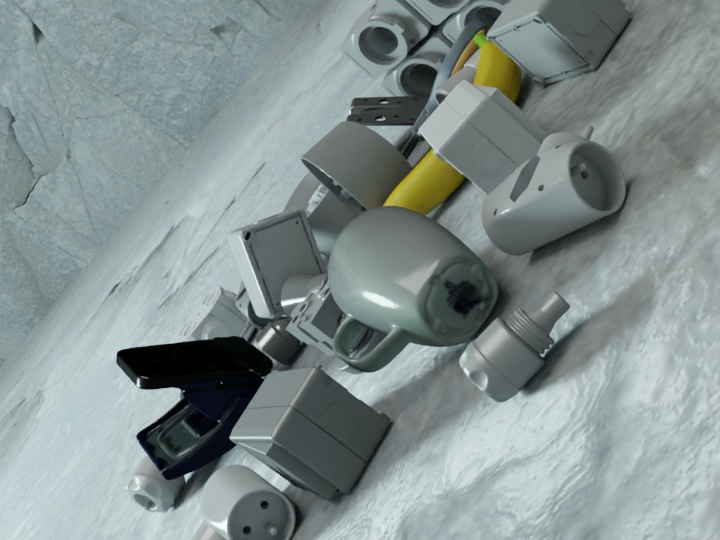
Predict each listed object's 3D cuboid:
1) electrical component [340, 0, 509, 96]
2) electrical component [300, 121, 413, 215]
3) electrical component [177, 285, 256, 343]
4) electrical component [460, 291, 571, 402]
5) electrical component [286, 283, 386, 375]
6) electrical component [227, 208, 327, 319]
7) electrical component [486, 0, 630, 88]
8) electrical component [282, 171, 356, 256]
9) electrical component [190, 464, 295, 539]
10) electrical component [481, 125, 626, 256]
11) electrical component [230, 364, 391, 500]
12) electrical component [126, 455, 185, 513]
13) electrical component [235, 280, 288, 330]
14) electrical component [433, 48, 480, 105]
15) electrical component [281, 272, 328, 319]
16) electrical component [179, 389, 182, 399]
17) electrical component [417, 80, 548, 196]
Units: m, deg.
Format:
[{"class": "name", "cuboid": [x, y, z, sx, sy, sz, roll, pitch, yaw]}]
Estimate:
[{"class": "electrical component", "cuboid": [0.078, -0.240, 1.032, 0.186, 0.105, 0.060, -35, 23, 45]}, {"class": "electrical component", "cuboid": [-0.001, -0.075, 0.904, 0.064, 0.099, 0.099, -50, 15, -17]}, {"class": "electrical component", "cuboid": [-0.142, 0.059, 1.074, 0.080, 0.051, 0.080, -46, 17, 18]}, {"class": "electrical component", "cuboid": [0.082, 0.036, 0.548, 0.061, 0.035, 0.035, -46, 17, 8]}, {"class": "electrical component", "cuboid": [-0.013, 0.041, 0.756, 0.048, 0.055, 0.066, -58, 17, -22]}, {"class": "electrical component", "cuboid": [-0.069, 0.001, 0.940, 0.062, 0.096, 0.061, -22, 7, -19]}, {"class": "electrical component", "cuboid": [0.145, -0.183, 0.803, 0.061, 0.062, 0.096, -55, 16, -12]}, {"class": "electrical component", "cuboid": [-0.030, -0.064, 1.004, 0.099, 0.064, 0.099, -58, 6, 10]}, {"class": "electrical component", "cuboid": [-0.083, 0.168, 0.691, 0.079, 0.043, 0.077, -55, 17, -11]}, {"class": "electrical component", "cuboid": [0.117, -0.053, 0.629, 0.077, 0.043, 0.079, -29, 28, 53]}, {"class": "electrical component", "cuboid": [-0.037, 0.103, 0.676, 0.061, 0.062, 0.096, -57, 17, -21]}, {"class": "electrical component", "cuboid": [-0.168, 0.171, 0.915, 0.043, 0.043, 0.062, -33, 23, 48]}, {"class": "electrical component", "cuboid": [-0.077, 0.014, 1.011, 0.079, 0.043, 0.077, -51, 16, 2]}, {"class": "electrical component", "cuboid": [0.100, -0.161, 0.920, 0.065, 0.044, 0.044, -49, 16, -8]}, {"class": "electrical component", "cuboid": [-0.031, 0.021, 0.878, 0.065, 0.044, 0.044, -13, 41, 58]}, {"class": "electrical component", "cuboid": [-0.139, 0.101, 0.987, 0.045, 0.045, 0.055, -45, 17, 22]}, {"class": "electrical component", "cuboid": [0.087, -0.097, 0.773, 0.061, 0.062, 0.096, -49, 16, 10]}]
